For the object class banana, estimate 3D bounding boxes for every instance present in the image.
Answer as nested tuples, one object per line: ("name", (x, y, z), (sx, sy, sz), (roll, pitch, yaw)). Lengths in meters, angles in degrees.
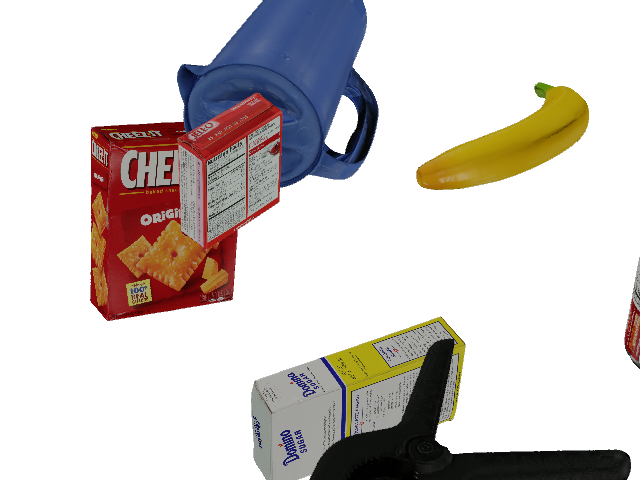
("banana", (0.150, -0.076, 0.796), (0.070, 0.037, 0.197), (-1, 23, 42))

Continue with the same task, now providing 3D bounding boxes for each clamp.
("clamp", (0.061, 0.134, 0.661), (0.209, 0.036, 0.165), (-19, 35, -26))

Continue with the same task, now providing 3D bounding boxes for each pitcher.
("pitcher", (-0.023, -0.164, 1.043), (0.145, 0.149, 0.242), (-6, 35, 24))

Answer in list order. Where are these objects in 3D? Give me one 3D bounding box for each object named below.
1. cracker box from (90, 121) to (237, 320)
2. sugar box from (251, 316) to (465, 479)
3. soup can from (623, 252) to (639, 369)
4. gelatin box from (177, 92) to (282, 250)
("cracker box", (-0.178, -0.025, 1.233), (0.163, 0.214, 0.072), (-7, 24, -30))
("sugar box", (0.030, 0.131, 0.874), (0.176, 0.093, 0.048), (-14, 40, -20))
("soup can", (0.187, 0.014, 0.510), (0.068, 0.102, 0.068), (2, 28, -1))
("gelatin box", (-0.062, -0.047, 0.731), (0.030, 0.089, 0.073), (35, 53, 27))
